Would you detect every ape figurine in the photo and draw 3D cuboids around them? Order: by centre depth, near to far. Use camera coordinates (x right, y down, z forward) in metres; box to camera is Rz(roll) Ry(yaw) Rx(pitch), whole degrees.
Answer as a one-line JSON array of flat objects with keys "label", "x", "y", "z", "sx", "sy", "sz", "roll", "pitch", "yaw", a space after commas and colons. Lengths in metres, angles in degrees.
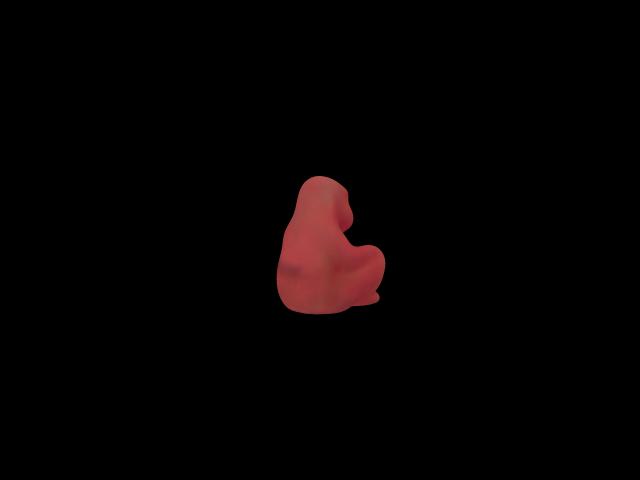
[{"label": "ape figurine", "x": 0.004, "y": 0.001, "z": 0.400, "sx": 0.076, "sy": 0.092, "sz": 0.077, "roll": -8, "pitch": 14, "yaw": -34}]
